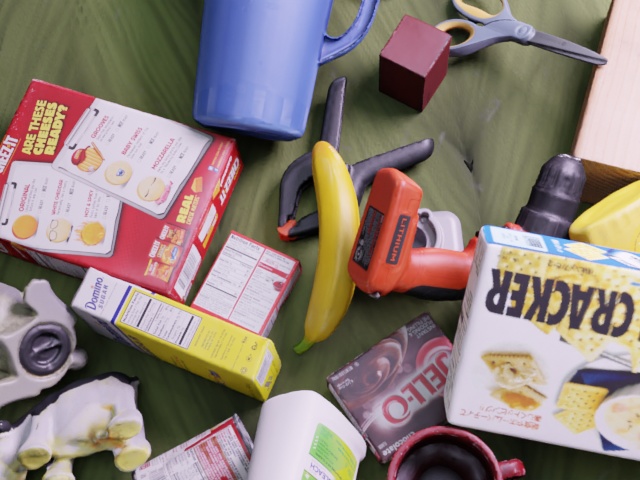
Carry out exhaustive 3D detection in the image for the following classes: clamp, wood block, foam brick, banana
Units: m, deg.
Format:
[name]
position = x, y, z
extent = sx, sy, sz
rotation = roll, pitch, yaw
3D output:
[clamp]
position = 0.026, -0.063, 1.019
extent = 0.120, 0.039, 0.171
rotation = 28, 81, 16
[wood block]
position = 0.297, -0.139, 1.001
extent = 0.090, 0.091, 0.206
rotation = 15, 72, 9
[foam brick]
position = 0.091, -0.170, 1.034
extent = 0.051, 0.078, 0.053
rotation = 30, 74, 12
[banana]
position = 0.007, 0.005, 0.959
extent = 0.070, 0.037, 0.198
rotation = 1, 81, 42

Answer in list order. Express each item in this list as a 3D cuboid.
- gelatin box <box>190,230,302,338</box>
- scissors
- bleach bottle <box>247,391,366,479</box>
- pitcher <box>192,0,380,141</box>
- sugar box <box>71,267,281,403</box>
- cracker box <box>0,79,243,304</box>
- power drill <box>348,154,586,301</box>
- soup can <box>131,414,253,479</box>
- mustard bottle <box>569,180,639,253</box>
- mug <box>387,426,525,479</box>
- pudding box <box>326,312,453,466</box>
[gelatin box]
position = -0.068, 0.046, 0.990
extent = 0.073, 0.030, 0.089
rotation = 24, 74, 13
[scissors]
position = 0.178, -0.188, 1.028
extent = 0.096, 0.016, 0.202
rotation = -40, 47, 3
[bleach bottle]
position = -0.024, 0.244, 0.825
extent = 0.068, 0.102, 0.250
rotation = -18, 38, 28
[pitcher]
position = -0.039, -0.218, 1.006
extent = 0.149, 0.144, 0.243
rotation = 11, 92, 47
[sugar box]
position = -0.125, 0.086, 0.946
extent = 0.176, 0.093, 0.048
rotation = 18, 72, 11
[cracker box]
position = -0.201, -0.043, 1.011
extent = 0.214, 0.072, 0.164
rotation = 17, 71, 11
[power drill]
position = 0.129, -0.003, 0.914
extent = 0.187, 0.057, 0.184
rotation = 15, 98, -21
[soup can]
position = -0.101, 0.203, 0.914
extent = 0.102, 0.068, 0.068
rotation = -28, 70, -6
[mustard bottle]
position = 0.295, 0.050, 0.921
extent = 0.096, 0.058, 0.191
rotation = -32, 101, -19
[mug]
position = 0.114, 0.205, 0.890
extent = 0.117, 0.081, 0.093
rotation = -17, 70, -2
[pudding box]
position = 0.076, 0.131, 0.943
extent = 0.113, 0.039, 0.090
rotation = -33, 72, -7
